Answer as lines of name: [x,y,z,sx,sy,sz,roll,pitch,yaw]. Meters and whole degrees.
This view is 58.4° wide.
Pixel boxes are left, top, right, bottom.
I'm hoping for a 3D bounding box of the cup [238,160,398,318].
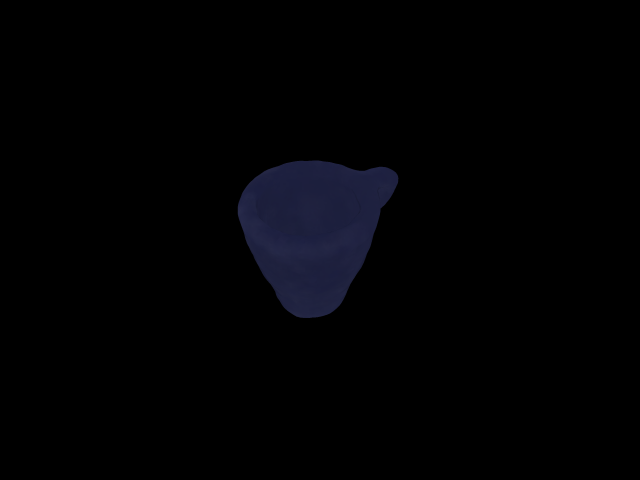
cup: [0.004,0.001,0.400,0.118,0.095,0.091,-26,49,-25]
